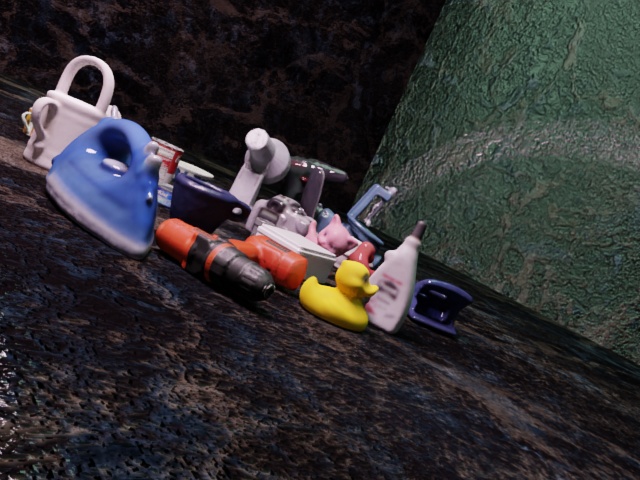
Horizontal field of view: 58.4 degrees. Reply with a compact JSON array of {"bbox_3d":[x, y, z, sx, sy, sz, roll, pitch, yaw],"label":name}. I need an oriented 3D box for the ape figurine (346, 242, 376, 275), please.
[{"bbox_3d":[0.080,0.048,1.125,0.076,0.092,0.077,21,7,-34],"label":"ape figurine"}]

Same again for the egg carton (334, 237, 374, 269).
[{"bbox_3d":[0.057,0.027,1.320,0.108,0.069,0.149,21,7,-33],"label":"egg carton"}]

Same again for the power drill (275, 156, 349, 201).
[{"bbox_3d":[-0.060,-0.138,1.617,0.229,0.208,0.076,25,6,4],"label":"power drill"}]

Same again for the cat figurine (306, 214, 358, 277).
[{"bbox_3d":[0.010,0.004,1.102,0.067,0.118,0.127,19,8,-40],"label":"cat figurine"}]

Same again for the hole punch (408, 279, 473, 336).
[{"bbox_3d":[0.214,0.115,1.075,0.109,0.091,0.101,23,6,-13],"label":"hole punch"}]

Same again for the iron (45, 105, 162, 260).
[{"bbox_3d":[-0.250,-0.085,0.729,0.119,0.141,0.257,19,8,-43],"label":"iron"}]

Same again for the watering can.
[{"bbox_3d":[-0.399,-0.208,0.945,0.101,0.194,0.173,24,6,-8],"label":"watering can"}]

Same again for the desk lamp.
[{"bbox_3d":[-0.170,-0.173,1.458,0.117,0.213,0.204,26,6,11],"label":"desk lamp"}]

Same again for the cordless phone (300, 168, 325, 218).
[{"bbox_3d":[-0.046,-0.095,1.414,0.094,0.185,0.147,21,7,-33],"label":"cordless phone"}]

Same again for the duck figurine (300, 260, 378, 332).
[{"bbox_3d":[0.030,0.068,0.782,0.105,0.086,0.077,23,6,-10],"label":"duck figurine"}]

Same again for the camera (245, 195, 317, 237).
[{"bbox_3d":[-0.062,-0.035,1.231,0.142,0.101,0.137,27,6,21],"label":"camera"}]

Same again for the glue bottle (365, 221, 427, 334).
[{"bbox_3d":[0.117,0.050,0.863,0.078,0.173,0.037,26,6,16],"label":"glue bottle"}]

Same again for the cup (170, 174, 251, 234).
[{"bbox_3d":[-0.165,-0.030,0.816,0.118,0.095,0.091,21,7,-28],"label":"cup"}]

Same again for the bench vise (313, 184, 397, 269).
[{"bbox_3d":[0.088,-0.054,1.426,0.208,0.220,0.121,23,6,-16],"label":"bench vise"}]
